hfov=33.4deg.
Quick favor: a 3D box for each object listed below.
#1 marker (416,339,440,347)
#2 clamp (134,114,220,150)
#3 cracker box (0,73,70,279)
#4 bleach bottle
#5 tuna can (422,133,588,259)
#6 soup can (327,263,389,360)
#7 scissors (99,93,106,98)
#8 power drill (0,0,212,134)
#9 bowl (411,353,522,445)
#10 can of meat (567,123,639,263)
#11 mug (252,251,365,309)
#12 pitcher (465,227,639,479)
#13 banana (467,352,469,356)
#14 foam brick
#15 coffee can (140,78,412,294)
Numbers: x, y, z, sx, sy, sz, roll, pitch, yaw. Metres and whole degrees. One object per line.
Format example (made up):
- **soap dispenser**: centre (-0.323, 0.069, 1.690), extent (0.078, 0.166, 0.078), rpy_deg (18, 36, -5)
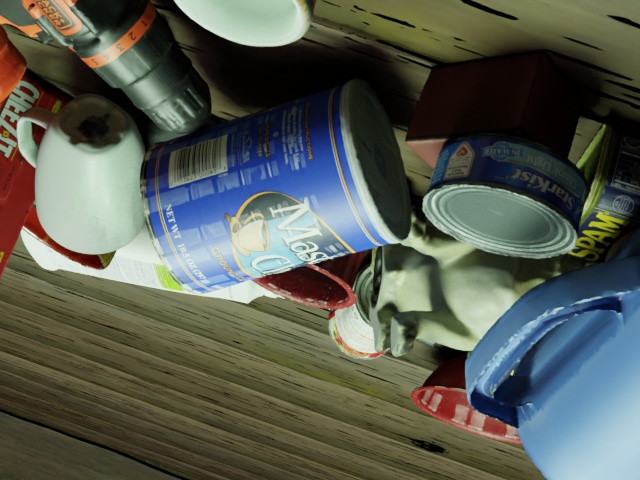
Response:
- **marker**: centre (0.061, 0.077, 1.035), extent (0.121, 0.020, 0.020), rpy_deg (20, 159, -1)
- **clamp**: centre (-0.091, -0.076, 0.768), extent (0.164, 0.036, 0.210), rpy_deg (32, 152, -26)
- **cracker box**: centre (-0.301, -0.041, 0.865), extent (0.072, 0.164, 0.214), rpy_deg (31, 157, -33)
- **bleach bottle**: centre (-0.149, 0.015, 1.011), extent (0.251, 0.068, 0.102), rpy_deg (14, 159, 9)
- **tuna can**: centre (0.102, -0.023, 0.585), extent (0.086, 0.033, 0.086), rpy_deg (17, 160, 6)
- **soup can**: centre (0.050, 0.062, 0.941), extent (0.068, 0.068, 0.102), rpy_deg (21, 159, -5)
- **scissors**: centre (-0.146, -0.060, 0.881), extent (0.096, 0.016, 0.202), rpy_deg (25, 160, -6)
- **power drill**: centre (-0.173, -0.128, 0.658), extent (0.188, 0.057, 0.184), rpy_deg (-4, 136, 43)
- **bowl**: centre (0.176, 0.156, 1.077), extent (0.162, 0.055, 0.162), rpy_deg (17, 159, 7)
- **can of meat**: centre (0.191, -0.017, 0.636), extent (0.084, 0.057, 0.102), rpy_deg (18, 159, 3)
- **mug**: centre (-0.005, 0.001, 0.820), extent (0.093, 0.081, 0.117), rpy_deg (17, 159, 6)
- **pitcher**: centre (0.188, 0.044, 0.544), extent (0.145, 0.149, 0.243), rpy_deg (44, 149, 16)
- **banana**: centre (0.218, 0.109, 0.958), extent (0.198, 0.037, 0.069), rpy_deg (10, 176, 28)
- **foam brick**: centre (0.099, -0.067, 0.604), extent (0.078, 0.051, 0.053), rpy_deg (0, 153, 42)
- **coffee can**: centre (-0.026, -0.031, 0.666), extent (0.140, 0.103, 0.102), rpy_deg (-15, 146, 19)
